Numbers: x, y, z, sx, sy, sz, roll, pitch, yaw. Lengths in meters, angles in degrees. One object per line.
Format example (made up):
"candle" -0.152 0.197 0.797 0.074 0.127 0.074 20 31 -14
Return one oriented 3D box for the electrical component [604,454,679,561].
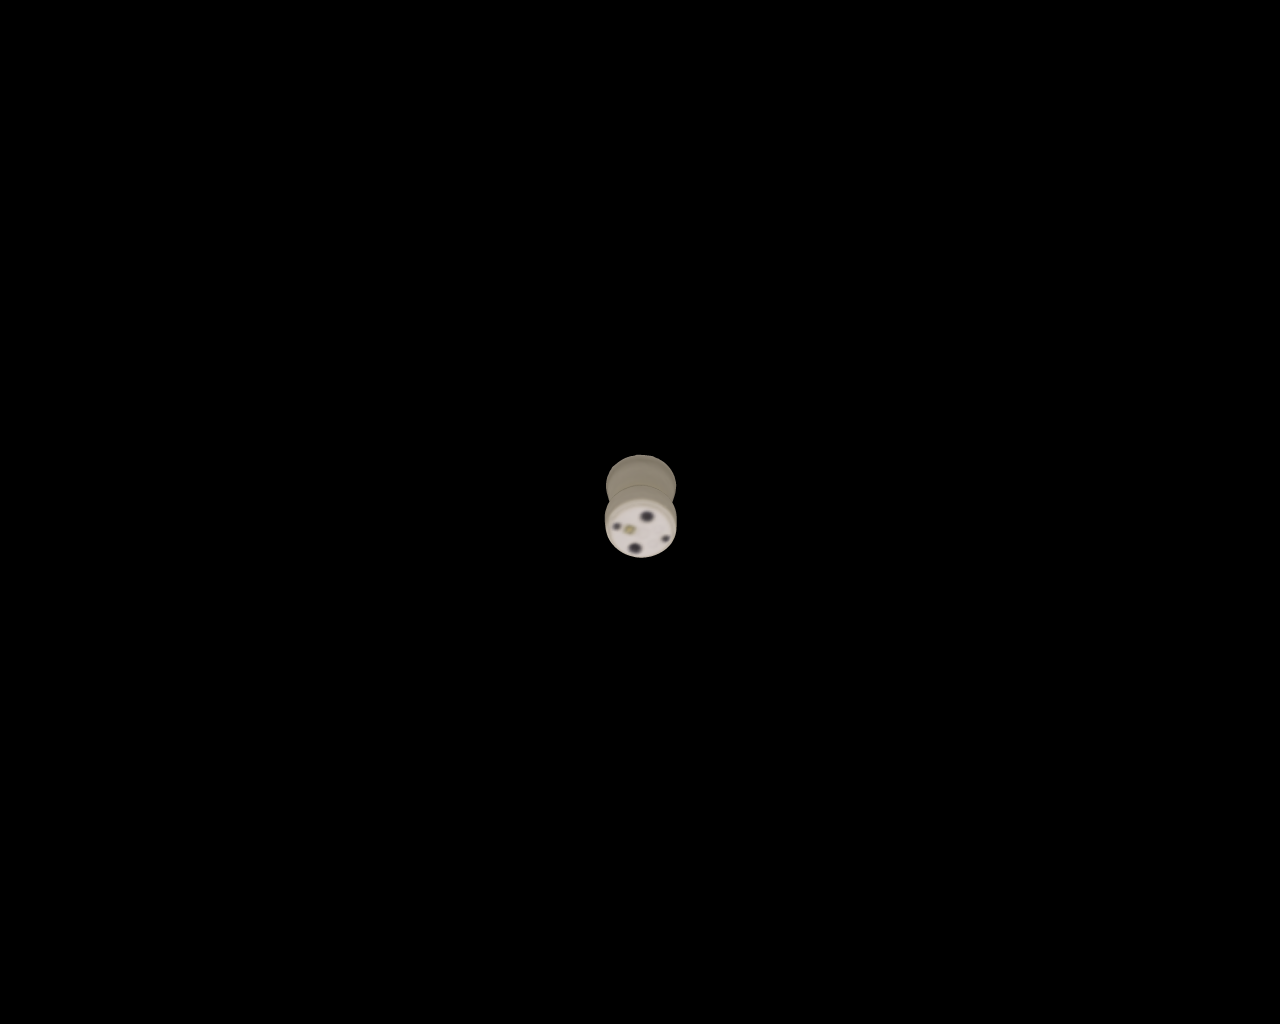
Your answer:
"electrical component" 0.001 -0.003 0.650 0.045 0.044 0.055 0 33 0
